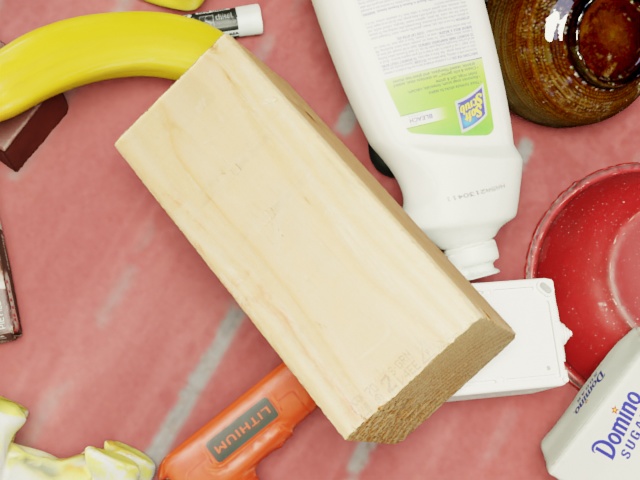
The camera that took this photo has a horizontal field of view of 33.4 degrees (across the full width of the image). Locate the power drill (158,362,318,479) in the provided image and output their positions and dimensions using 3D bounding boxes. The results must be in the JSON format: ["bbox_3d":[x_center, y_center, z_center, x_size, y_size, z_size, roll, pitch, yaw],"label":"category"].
[{"bbox_3d":[0.015,0.159,0.594,0.184,0.057,0.188,-36,83,-12],"label":"power drill"}]

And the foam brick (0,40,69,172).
[{"bbox_3d":[-0.196,-0.087,0.628,0.078,0.051,0.053,36,77,3],"label":"foam brick"}]

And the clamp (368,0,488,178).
[{"bbox_3d":[0.042,-0.153,0.668,0.164,0.036,0.210,-43,89,-12],"label":"clamp"}]

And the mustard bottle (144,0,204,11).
[{"bbox_3d":[-0.082,-0.244,0.665,0.096,0.058,0.191,22,77,6],"label":"mustard bottle"}]

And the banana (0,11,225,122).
[{"bbox_3d":[-0.114,-0.099,0.609,0.197,0.037,0.070,-6,64,-34],"label":"banana"}]

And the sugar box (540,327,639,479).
[{"bbox_3d":[0.223,0.133,0.599,0.176,0.048,0.093,33,105,-2],"label":"sugar box"}]

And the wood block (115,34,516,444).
[{"bbox_3d":[-0.003,0.000,0.568,0.090,0.090,0.206,-44,67,8],"label":"wood block"}]

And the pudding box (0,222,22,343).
[{"bbox_3d":[-0.227,0.011,0.612,0.090,0.039,0.113,-13,80,-7],"label":"pudding box"}]

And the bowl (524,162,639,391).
[{"bbox_3d":[0.208,0.025,0.638,0.162,0.055,0.162,1,79,-4],"label":"bowl"}]

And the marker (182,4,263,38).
[{"bbox_3d":[-0.096,-0.129,0.661,0.121,0.020,0.020,-10,80,-6],"label":"marker"}]

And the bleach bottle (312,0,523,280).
[{"bbox_3d":[0.051,-0.098,0.614,0.102,0.068,0.251,-14,89,-3],"label":"bleach bottle"}]
